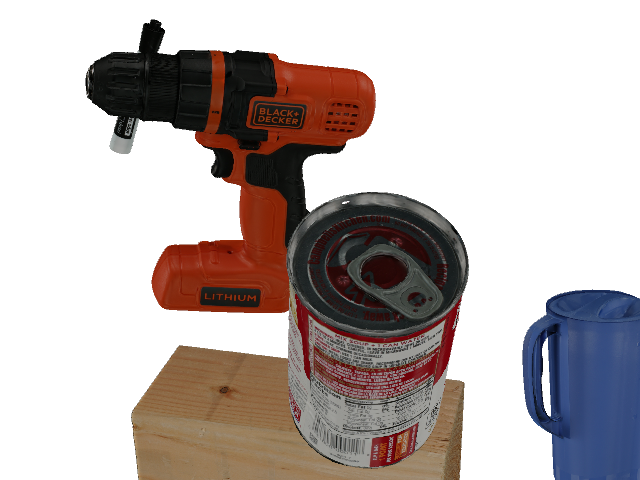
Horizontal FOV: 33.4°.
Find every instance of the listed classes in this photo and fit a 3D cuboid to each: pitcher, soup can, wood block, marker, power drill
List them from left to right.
[{"bbox_3d":[-0.156,-0.130,0.908,0.020,0.121,0.020,17,26,-9],"label":"marker"},{"bbox_3d":[-0.067,-0.038,0.714,0.184,0.188,0.057,4,37,-13],"label":"power drill"},{"bbox_3d":[-0.012,0.141,0.725,0.206,0.090,0.090,6,28,14],"label":"wood block"},{"bbox_3d":[0.020,0.040,0.432,0.068,0.068,0.102,0,-41,-1],"label":"soup can"},{"bbox_3d":[0.334,0.190,1.311,0.149,0.243,0.144,4,14,22],"label":"pitcher"}]

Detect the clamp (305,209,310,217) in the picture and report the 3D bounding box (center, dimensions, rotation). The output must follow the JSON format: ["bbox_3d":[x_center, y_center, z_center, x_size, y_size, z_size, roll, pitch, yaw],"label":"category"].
[{"bbox_3d":[0.001,0.022,1.186,0.210,0.036,0.164,27,36,17],"label":"clamp"}]
